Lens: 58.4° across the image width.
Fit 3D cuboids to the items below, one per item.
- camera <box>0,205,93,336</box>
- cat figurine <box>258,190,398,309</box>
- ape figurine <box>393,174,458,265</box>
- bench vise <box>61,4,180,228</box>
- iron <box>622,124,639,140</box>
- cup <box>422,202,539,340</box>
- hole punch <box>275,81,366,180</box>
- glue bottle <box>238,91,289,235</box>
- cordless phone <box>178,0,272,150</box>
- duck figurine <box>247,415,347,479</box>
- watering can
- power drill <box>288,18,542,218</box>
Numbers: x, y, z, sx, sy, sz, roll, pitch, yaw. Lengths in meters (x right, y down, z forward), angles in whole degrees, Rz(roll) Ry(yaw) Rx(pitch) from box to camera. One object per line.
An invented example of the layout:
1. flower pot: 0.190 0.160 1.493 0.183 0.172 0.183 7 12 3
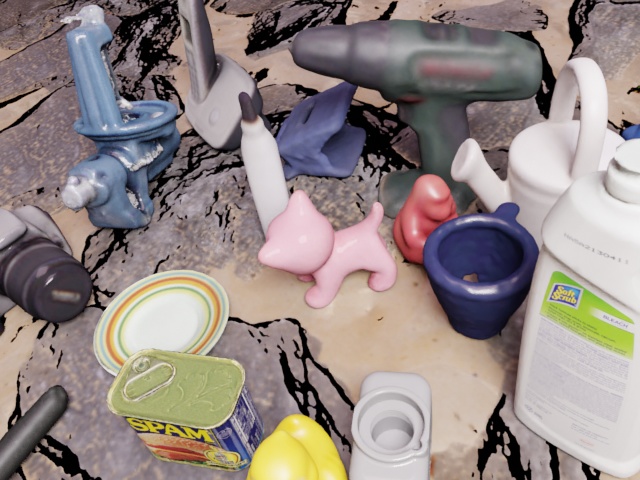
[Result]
1. camera: -0.312 0.035 0.582 0.136 0.101 0.143 25 55 31
2. cat figurine: 0.005 0.002 0.536 0.128 0.118 0.067 -18 45 -6
3. ape figurine: 0.107 -0.022 0.557 0.075 0.092 0.078 31 59 35
4. bench vise: -0.230 -0.133 0.648 0.121 0.220 0.207 -11 44 1
5. iron: 0.377 -0.060 0.502 0.118 0.142 0.258 -10 44 2
6. cup: 0.142 0.031 0.495 0.091 0.095 0.118 19 52 28
7. hole punch: -0.003 -0.136 0.695 0.101 0.091 0.109 4 47 16
8. glue bottle: -0.057 -0.076 0.587 0.037 0.173 0.078 -14 44 -1
9. cordless phone: -0.140 -0.223 0.743 0.094 0.185 0.147 -30 47 -17
10. duck figurine: -0.022 0.165 0.402 0.077 0.086 0.104 -3 45 9
11. watering can: 0.208 -0.061 0.502 0.173 0.194 0.100 -17 45 -5
12. power drill: 0.097 -0.122 0.576 0.229 0.209 0.075 -5 45 7
